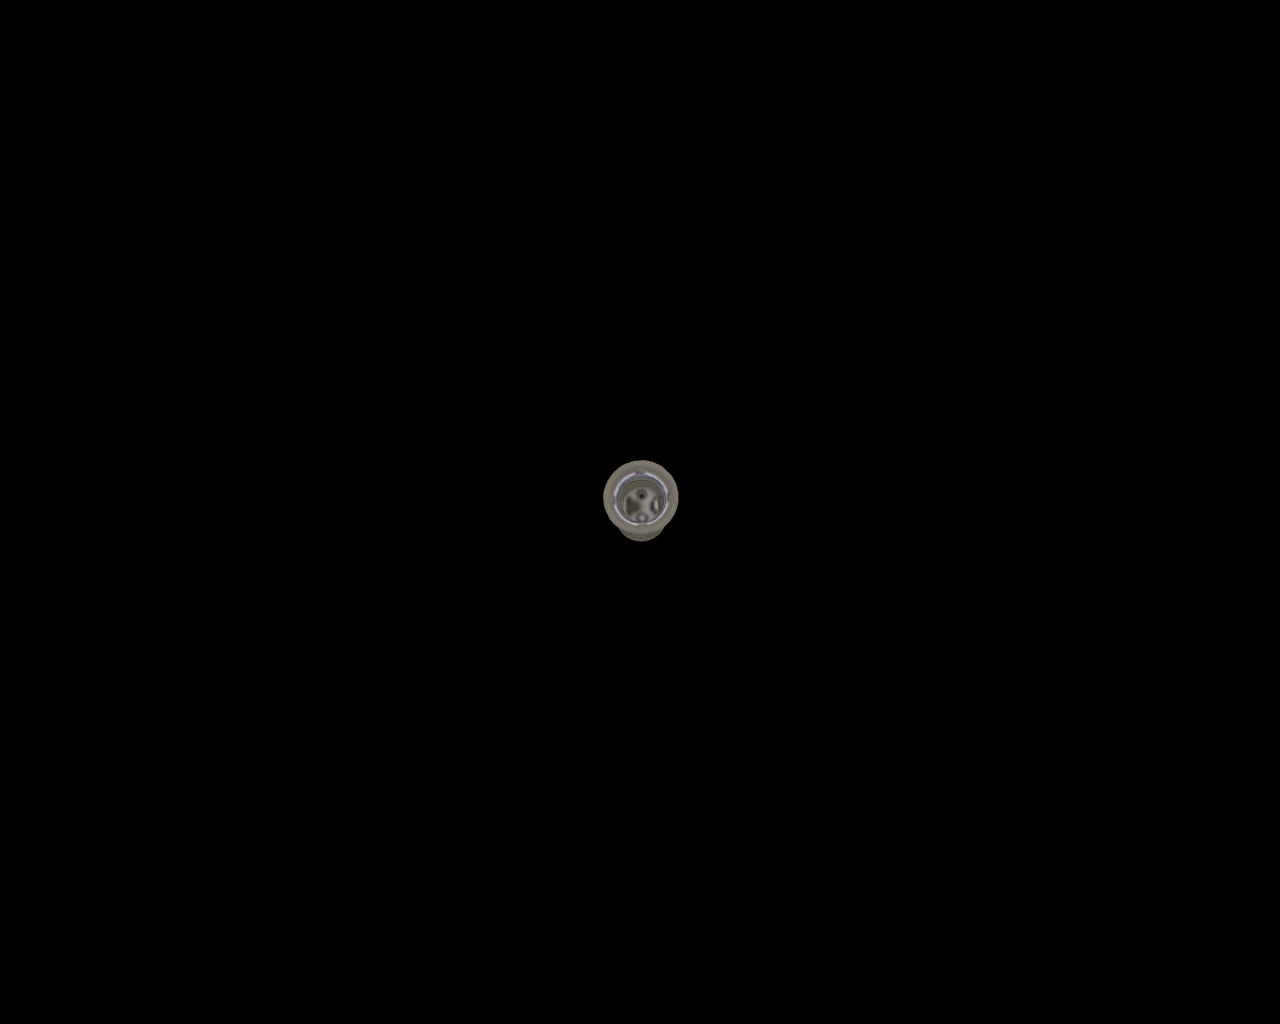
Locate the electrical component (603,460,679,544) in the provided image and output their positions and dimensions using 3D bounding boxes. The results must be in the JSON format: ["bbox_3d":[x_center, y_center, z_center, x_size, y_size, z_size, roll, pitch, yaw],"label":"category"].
[{"bbox_3d":[0.001,-0.003,0.650,0.044,0.044,0.065,0,-12,0],"label":"electrical component"}]
